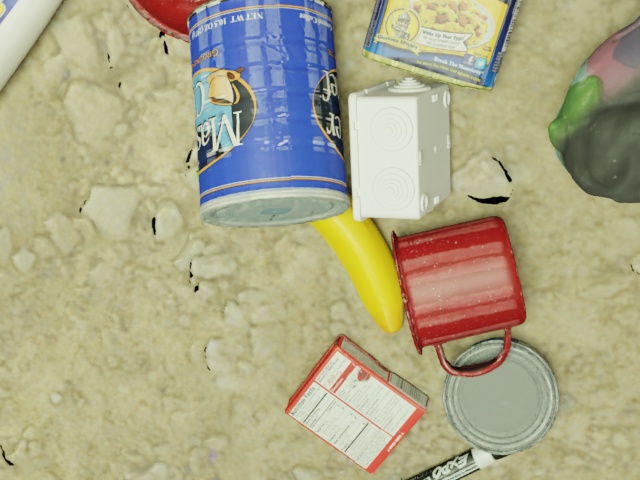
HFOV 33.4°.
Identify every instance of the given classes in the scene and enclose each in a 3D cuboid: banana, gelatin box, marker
[{"bbox_3d":[0.001,-0.013,0.807,0.198,0.037,0.070,40,127,-1],"label":"banana"},{"bbox_3d":[0.029,0.129,0.841,0.089,0.030,0.073,36,109,-1],"label":"gelatin box"},{"bbox_3d":[0.108,0.182,0.846,0.121,0.020,0.020,-30,98,15],"label":"marker"}]

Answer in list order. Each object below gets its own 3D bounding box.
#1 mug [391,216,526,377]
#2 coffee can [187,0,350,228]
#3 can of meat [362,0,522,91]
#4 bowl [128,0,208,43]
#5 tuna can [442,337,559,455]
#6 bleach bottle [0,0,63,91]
[{"bbox_3d":[0.104,0.041,0.773,0.081,0.093,0.117,-13,89,7],"label":"mug"},{"bbox_3d":[-0.036,-0.086,0.734,0.103,0.102,0.140,-6,81,11],"label":"coffee can"},{"bbox_3d":[0.086,-0.157,0.743,0.102,0.057,0.084,18,108,5],"label":"can of meat"},{"bbox_3d":[-0.083,-0.217,0.756,0.162,0.055,0.162,2,105,8],"label":"bowl"},{"bbox_3d":[0.137,0.117,0.807,0.086,0.033,0.086,0,91,12],"label":"tuna can"},{"bbox_3d":[-0.234,-0.198,0.776,0.102,0.068,0.251,41,108,3],"label":"bleach bottle"}]
